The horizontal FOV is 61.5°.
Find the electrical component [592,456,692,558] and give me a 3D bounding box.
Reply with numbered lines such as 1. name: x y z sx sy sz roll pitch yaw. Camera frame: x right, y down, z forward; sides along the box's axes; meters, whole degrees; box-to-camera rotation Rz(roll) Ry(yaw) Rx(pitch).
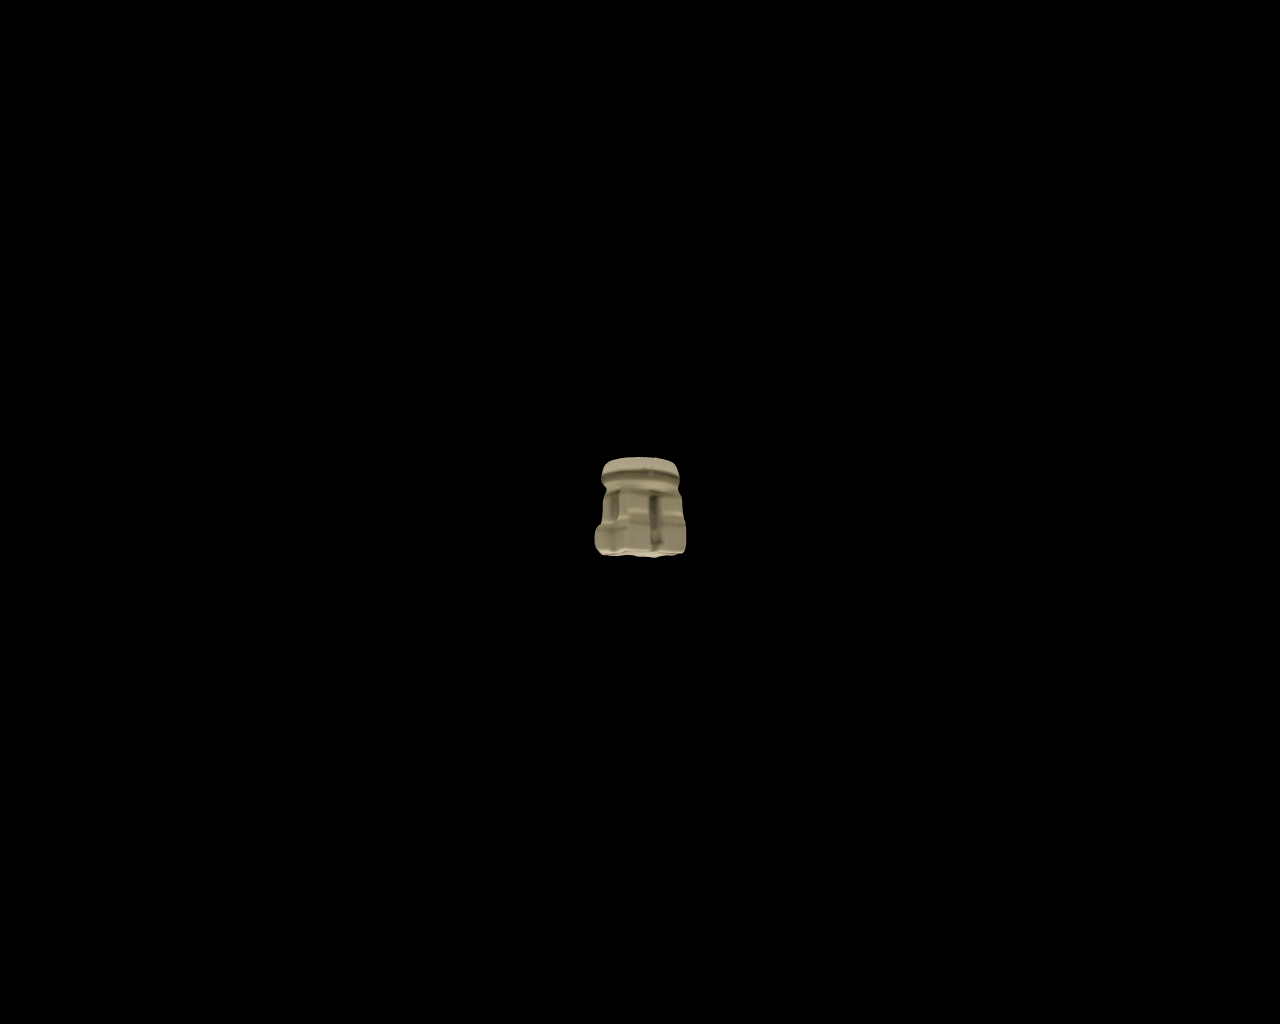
1. electrical component: 0.001 -0.003 0.650 0.066 0.055 0.048 5 -10 -32
